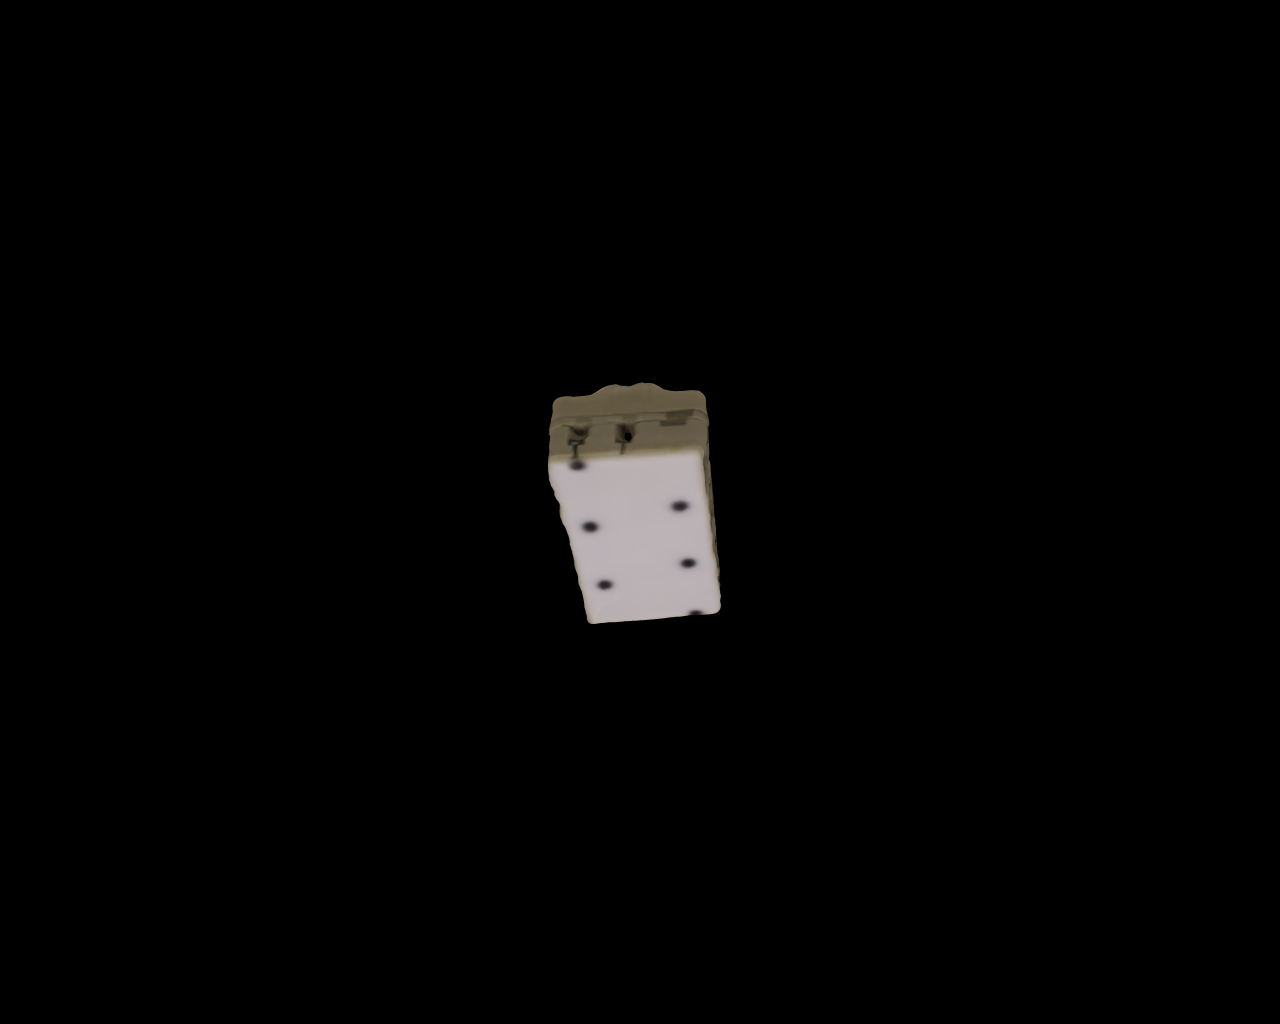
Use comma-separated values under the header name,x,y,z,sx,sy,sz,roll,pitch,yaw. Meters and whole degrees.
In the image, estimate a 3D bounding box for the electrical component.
name,x,y,z,sx,sy,sz,roll,pitch,yaw
electrical component,0.001,-0.003,0.650,0.089,0.062,0.150,-4,-43,4
